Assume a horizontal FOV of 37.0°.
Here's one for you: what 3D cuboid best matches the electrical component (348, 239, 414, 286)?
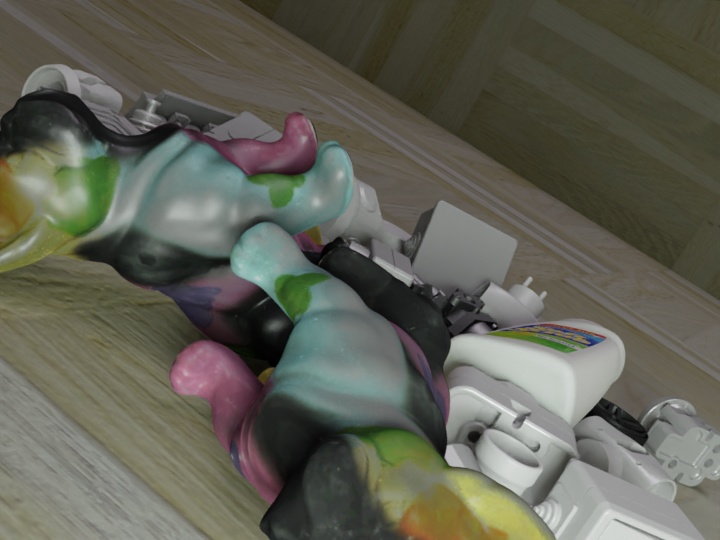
[{"bbox_3d":[0.000,0.000,0.906,0.077,0.047,0.065,29,13,-8],"label":"electrical component"}]

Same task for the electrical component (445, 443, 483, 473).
[{"bbox_3d":[0.058,0.130,0.571,0.044,0.044,0.065,18,22,-41],"label":"electrical component"}]

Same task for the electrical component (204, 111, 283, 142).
[{"bbox_3d":[-0.095,-0.066,0.862,0.061,0.096,0.062,35,43,20],"label":"electrical component"}]

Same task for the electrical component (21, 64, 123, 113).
[{"bbox_3d":[-0.236,-0.134,0.874,0.078,0.058,0.057,37,12,26],"label":"electrical component"}]

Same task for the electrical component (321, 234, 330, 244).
[{"bbox_3d":[-0.059,-0.003,0.759,0.061,0.061,0.096,39,16,35],"label":"electrical component"}]

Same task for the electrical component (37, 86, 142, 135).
[{"bbox_3d":[-0.187,-0.073,0.754,0.078,0.057,0.113,15,20,-48],"label":"electrical component"}]

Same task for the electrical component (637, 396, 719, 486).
[{"bbox_3d":[0.278,0.147,0.942,0.078,0.058,0.057,24,17,-25],"label":"electrical component"}]

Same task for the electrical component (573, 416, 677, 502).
[{"bbox_3d":[0.173,0.141,0.767,0.079,0.043,0.077,18,18,-41],"label":"electrical component"}]

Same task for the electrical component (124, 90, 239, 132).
[{"bbox_3d":[-0.143,-0.102,0.923,0.121,0.079,0.063,11,42,-55],"label":"electrical component"}]

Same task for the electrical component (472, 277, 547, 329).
[{"bbox_3d":[0.139,0.040,0.964,0.077,0.079,0.043,45,-25,-5],"label":"electrical component"}]

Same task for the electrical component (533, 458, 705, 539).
[{"bbox_3d":[0.139,0.155,0.603,0.096,0.061,0.061,26,14,-19],"label":"electrical component"}]

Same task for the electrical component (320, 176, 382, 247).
[{"bbox_3d":[-0.024,-0.053,0.984,0.080,0.080,0.051,41,12,38],"label":"electrical component"}]

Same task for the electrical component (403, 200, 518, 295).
[{"bbox_3d":[0.087,-0.004,1.003,0.100,0.099,0.048,27,-16,-14],"label":"electrical component"}]

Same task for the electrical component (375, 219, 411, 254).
[{"bbox_3d":[0.072,-0.016,1.062,0.138,0.073,0.052,30,13,-2],"label":"electrical component"}]

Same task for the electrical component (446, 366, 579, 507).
[{"bbox_3d":[0.090,0.107,0.691,0.095,0.053,0.059,30,13,1],"label":"electrical component"}]

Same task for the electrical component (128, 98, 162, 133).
[{"bbox_3d":[-0.173,-0.094,0.830,0.040,0.078,0.040,21,2,-1],"label":"electrical component"}]

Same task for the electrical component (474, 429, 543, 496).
[{"bbox_3d":[0.078,0.122,0.626,0.040,0.046,0.040,29,13,-7],"label":"electrical component"}]
